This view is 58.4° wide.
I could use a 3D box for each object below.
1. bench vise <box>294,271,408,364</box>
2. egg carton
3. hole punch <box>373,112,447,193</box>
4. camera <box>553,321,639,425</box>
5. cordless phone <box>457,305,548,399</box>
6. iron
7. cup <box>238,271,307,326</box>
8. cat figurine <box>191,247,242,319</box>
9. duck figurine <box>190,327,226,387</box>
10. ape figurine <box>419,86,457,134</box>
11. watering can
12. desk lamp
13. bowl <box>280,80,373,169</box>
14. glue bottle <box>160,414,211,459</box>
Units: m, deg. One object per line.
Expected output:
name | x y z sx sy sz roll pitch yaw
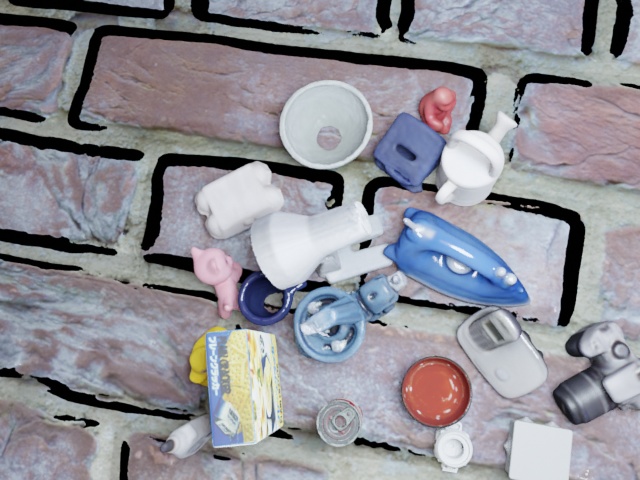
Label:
bench vise | 0.035 0.104 0.899 0.121 0.220 0.207 38 85 12
egg carton | -0.144 -0.070 1.032 0.150 0.069 0.107 -28 77 0
hole punch | 0.157 -0.152 1.004 0.108 0.091 0.101 38 85 12
camera | 0.433 0.216 0.894 0.137 0.101 0.143 -29 77 0
cordless phone | 0.288 0.169 0.876 0.094 0.185 0.147 -38 77 -2
iron | 0.236 0.033 0.932 0.258 0.141 0.119 27 83 11
cup | -0.073 0.097 0.977 0.117 0.095 0.091 -23 77 1
cat figurine | -0.172 0.068 0.982 0.067 0.118 0.128 -22 77 2
duck figurine | -0.190 0.198 0.974 0.077 0.086 0.105 19 81 10
ape figurine | 0.213 -0.240 1.015 0.078 0.092 0.076 -44 77 -3
watering can | 0.250 -0.134 0.937 0.100 0.194 0.173 18 81 10
desk lamp | 0.009 0.003 0.926 0.203 0.213 0.118 -18 77 3
bowl | 0.014 -0.199 1.038 0.167 0.075 0.167 -1 78 6
glue bottle | -0.215 0.316 0.908 0.078 0.173 0.037 -45 77 -3
